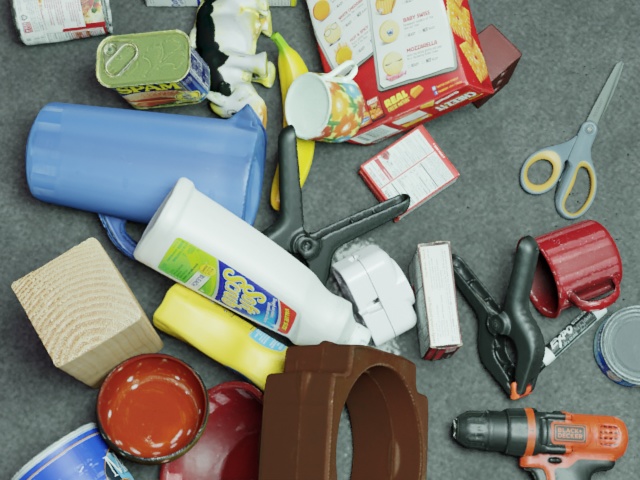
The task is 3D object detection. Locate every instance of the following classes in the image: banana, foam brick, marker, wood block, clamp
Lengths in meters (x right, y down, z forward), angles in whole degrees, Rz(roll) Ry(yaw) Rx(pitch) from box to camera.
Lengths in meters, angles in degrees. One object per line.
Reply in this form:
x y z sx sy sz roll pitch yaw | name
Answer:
-0.033 -0.127 1.185 0.069 0.037 0.198 6 79 -44 | banana
0.185 -0.195 1.199 0.053 0.078 0.051 -40 80 -11 | foam brick
0.262 0.110 1.158 0.121 0.020 0.020 -40 81 -10 | marker
-0.222 0.078 1.054 0.090 0.206 0.091 -31 80 -9 | wood block
-0.008 0.001 1.142 0.164 0.036 0.210 22 99 -18 | clamp
0.201 0.079 1.124 0.039 0.120 0.171 -14 80 -37 | clamp

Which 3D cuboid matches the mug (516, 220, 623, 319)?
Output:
0.273 0.034 1.134 0.081 0.093 0.117 -19 37 -12 | mug

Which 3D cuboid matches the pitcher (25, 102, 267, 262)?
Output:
-0.183 -0.066 1.137 0.243 0.145 0.149 9 54 4 | pitcher

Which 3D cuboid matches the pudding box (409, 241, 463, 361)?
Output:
0.122 0.066 1.128 0.039 0.090 0.113 -7 76 -3 | pudding box

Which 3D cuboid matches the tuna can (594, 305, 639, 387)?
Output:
0.341 0.116 1.152 0.086 0.034 0.086 0 76 -2 | tuna can

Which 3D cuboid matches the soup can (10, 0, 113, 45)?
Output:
-0.290 -0.260 1.204 0.102 0.068 0.068 -9 77 -3 | soup can

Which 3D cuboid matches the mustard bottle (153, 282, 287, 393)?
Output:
-0.077 0.114 1.106 0.191 0.096 0.058 32 88 4 | mustard bottle

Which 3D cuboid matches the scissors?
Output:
0.285 -0.122 1.216 0.096 0.016 0.201 12 76 1 | scissors

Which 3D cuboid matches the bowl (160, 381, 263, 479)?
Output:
-0.088 0.227 1.075 0.055 0.162 0.162 32 72 -40 | bowl

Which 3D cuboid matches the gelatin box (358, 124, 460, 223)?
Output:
0.099 -0.074 1.192 0.089 0.030 0.073 -35 81 -8 | gelatin box

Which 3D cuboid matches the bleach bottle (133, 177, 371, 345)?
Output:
-0.056 0.040 1.072 0.250 0.103 0.068 30 50 -11 | bleach bottle

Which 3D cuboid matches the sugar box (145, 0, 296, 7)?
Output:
-0.115 -0.320 1.236 0.176 0.048 0.093 -1 76 -3 | sugar box

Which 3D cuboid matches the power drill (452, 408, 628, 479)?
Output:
0.227 0.267 1.099 0.184 0.057 0.187 3 77 -1 | power drill

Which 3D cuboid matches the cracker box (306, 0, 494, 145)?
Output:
0.081 -0.231 1.170 0.164 0.072 0.214 -22 74 33 | cracker box

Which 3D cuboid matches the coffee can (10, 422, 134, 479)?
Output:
-0.226 0.268 1.061 0.102 0.103 0.140 -36 80 -10 | coffee can

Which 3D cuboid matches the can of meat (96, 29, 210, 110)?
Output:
-0.174 -0.178 1.129 0.102 0.084 0.057 -4 79 10 | can of meat
